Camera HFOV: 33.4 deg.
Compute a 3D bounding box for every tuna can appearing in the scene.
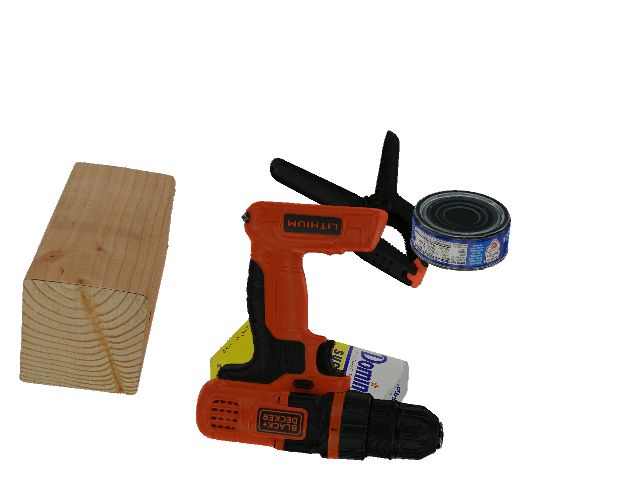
[{"bbox_3d":[0.122,-0.010,0.928,0.086,0.034,0.086,0,31,0],"label":"tuna can"}]

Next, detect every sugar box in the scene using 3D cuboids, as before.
[{"bbox_3d":[-0.010,0.132,1.042,0.176,0.048,0.093,11,28,20],"label":"sugar box"}]

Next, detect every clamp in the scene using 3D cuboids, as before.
[{"bbox_3d":[0.047,-0.034,1.166,0.164,0.210,0.036,-11,-37,-20],"label":"clamp"}]

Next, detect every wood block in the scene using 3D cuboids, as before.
[{"bbox_3d":[-0.175,0.023,0.862,0.090,0.091,0.206,8,27,-6],"label":"wood block"}]

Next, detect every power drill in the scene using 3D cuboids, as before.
[{"bbox_3d":[0.005,0.067,0.790,0.184,0.187,0.057,5,-1,5],"label":"power drill"}]
